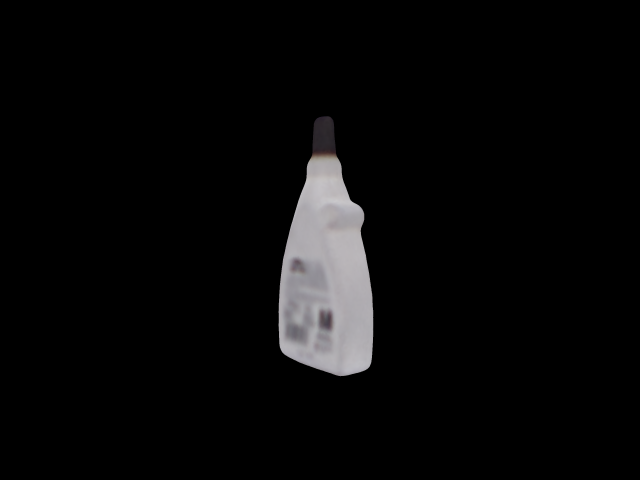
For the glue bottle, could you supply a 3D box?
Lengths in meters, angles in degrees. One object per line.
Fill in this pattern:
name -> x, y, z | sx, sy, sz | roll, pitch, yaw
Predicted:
glue bottle -> 0.004, 0.001, 0.400 | 0.037, 0.173, 0.077 | -5, 8, -40
